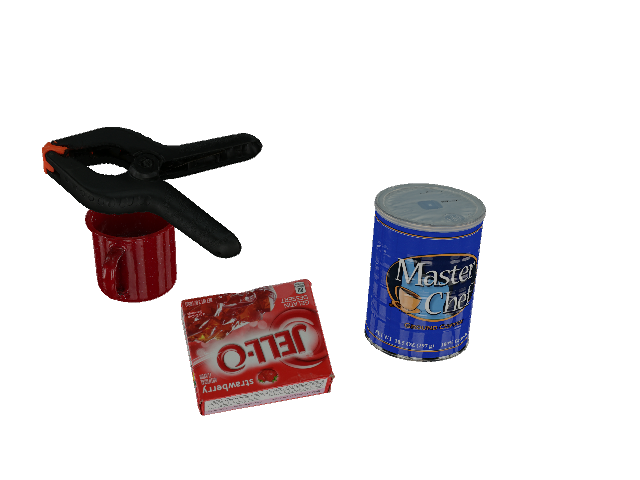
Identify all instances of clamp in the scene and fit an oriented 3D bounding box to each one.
[{"bbox_3d":[-0.128,-0.056,0.840,0.171,0.120,0.039,19,-44,1],"label":"clamp"}]

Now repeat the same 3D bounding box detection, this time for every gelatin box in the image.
[{"bbox_3d":[-0.042,0.069,0.698,0.089,0.073,0.030,-9,-29,-10],"label":"gelatin box"}]

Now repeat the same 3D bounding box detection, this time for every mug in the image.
[{"bbox_3d":[-0.190,0.015,1.073,0.093,0.081,0.117,6,32,8],"label":"mug"}]

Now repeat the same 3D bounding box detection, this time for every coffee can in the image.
[{"bbox_3d":[0.097,0.029,1.012,0.103,0.140,0.103,3,24,-1],"label":"coffee can"}]
